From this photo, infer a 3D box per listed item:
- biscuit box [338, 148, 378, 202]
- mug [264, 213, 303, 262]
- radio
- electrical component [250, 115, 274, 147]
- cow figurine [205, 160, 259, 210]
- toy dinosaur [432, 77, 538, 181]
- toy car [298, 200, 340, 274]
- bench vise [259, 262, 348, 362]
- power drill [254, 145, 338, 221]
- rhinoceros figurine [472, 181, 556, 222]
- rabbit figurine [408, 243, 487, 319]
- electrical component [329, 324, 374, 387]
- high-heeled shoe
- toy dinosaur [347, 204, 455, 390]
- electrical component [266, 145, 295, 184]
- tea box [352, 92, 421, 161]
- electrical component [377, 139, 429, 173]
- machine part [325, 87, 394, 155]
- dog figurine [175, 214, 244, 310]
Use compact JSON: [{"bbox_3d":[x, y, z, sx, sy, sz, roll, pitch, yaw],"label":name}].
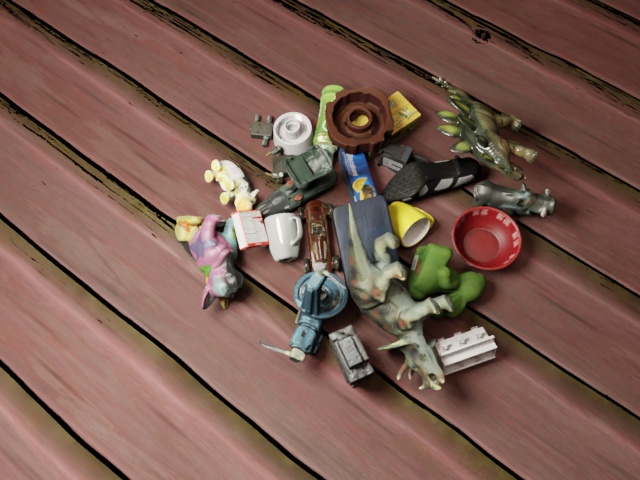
[{"bbox_3d":[0.099,-0.140,1.336,0.059,0.062,0.203,-15,69,-4],"label":"biscuit box"},{"bbox_3d":[-0.077,-0.005,1.274,0.110,0.081,0.107,-18,76,40],"label":"mug"},{"bbox_3d":[0.108,0.021,1.233,0.131,0.073,0.229,-12,87,-1],"label":"radio"},{"bbox_3d":[-0.155,-0.290,1.425,0.063,0.021,0.094,5,69,4],"label":"electrical component"},{"bbox_3d":[-0.203,-0.128,1.335,0.098,0.068,0.167,-13,58,-49],"label":"cow figurine"},{"bbox_3d":[0.388,-0.278,1.313,0.198,0.105,0.472,15,35,-18],"label":"toy dinosaur"},{"bbox_3d":[-0.003,-0.004,1.294,0.089,0.053,0.202,-4,67,-3],"label":"toy car"},{"bbox_3d":[-0.015,0.139,1.148,0.129,0.240,0.223,29,57,16],"label":"bench vise"},{"bbox_3d":[-0.053,-0.128,1.262,0.232,0.207,0.086,-28,75,-17],"label":"power drill"},{"bbox_3d":[0.461,-0.099,1.282,0.191,0.112,0.073,15,68,16],"label":"rhinoceros figurine"},{"bbox_3d":[0.295,0.099,1.211,0.170,0.121,0.159,19,74,-6],"label":"rabbit figurine"},{"bbox_3d":[0.066,0.247,1.148,0.058,0.134,0.115,-25,68,-8],"label":"electrical component"},{"bbox_3d":[0.276,-0.140,1.342,0.249,0.145,0.086,-25,64,21],"label":"high-heeled shoe"},{"bbox_3d":[0.139,0.123,1.137,0.192,0.131,0.405,-40,89,26],"label":"toy dinosaur"},{"bbox_3d":[-0.098,-0.189,1.371,0.078,0.045,0.102,0,69,3],"label":"electrical component"},{"bbox_3d":[0.165,-0.294,1.392,0.170,0.068,0.098,-37,73,-11],"label":"tea box"},{"bbox_3d":[0.208,-0.200,1.351,0.119,0.074,0.048,26,71,9],"label":"electrical component"},{"bbox_3d":[0.096,-0.293,1.325,0.179,0.056,0.179,0,70,1],"label":"machine part"},{"bbox_3d":[-0.257,0.051,1.250,0.192,0.108,0.219,-2,82,30],"label":"dog figurine"}]
